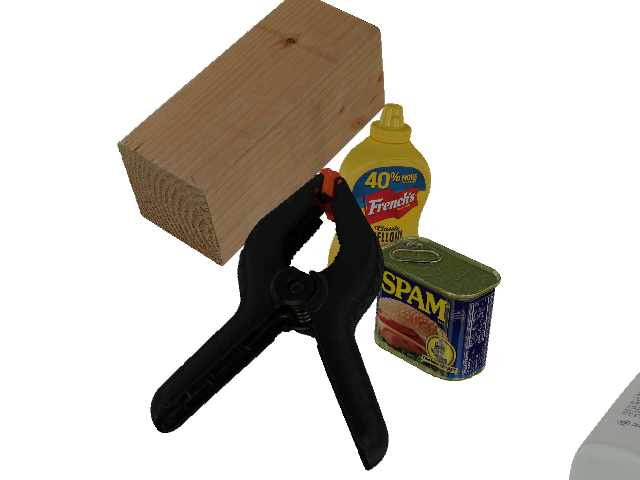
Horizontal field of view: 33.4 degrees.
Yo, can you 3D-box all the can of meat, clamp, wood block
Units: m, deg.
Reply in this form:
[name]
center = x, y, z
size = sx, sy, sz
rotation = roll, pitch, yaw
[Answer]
[can of meat]
center = 0.090, 0.055, 0.861
size = 0.057, 0.084, 0.102
rotation = -22, 35, -39
[clamp]
center = -0.003, 0.040, 0.559
size = 0.120, 0.171, 0.039
rotation = 18, -27, 12
[wood block]
center = -0.047, -0.092, 0.836
size = 0.091, 0.205, 0.090
rotation = 31, -29, 26

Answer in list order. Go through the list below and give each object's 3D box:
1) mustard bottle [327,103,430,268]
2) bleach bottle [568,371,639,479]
[mustard bottle]
center = 0.063, -0.045, 1.086
size = 0.096, 0.192, 0.058
rotation = -1, 23, -17
[bleach bottle]
center = 0.241, 0.101, 0.639
size = 0.103, 0.068, 0.250
rotation = 18, 29, 31
